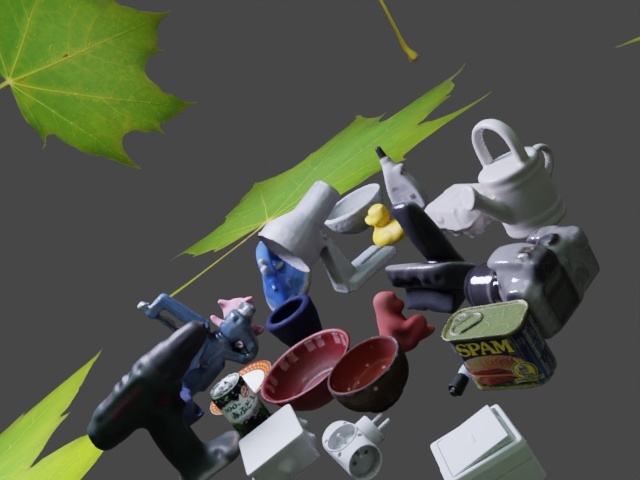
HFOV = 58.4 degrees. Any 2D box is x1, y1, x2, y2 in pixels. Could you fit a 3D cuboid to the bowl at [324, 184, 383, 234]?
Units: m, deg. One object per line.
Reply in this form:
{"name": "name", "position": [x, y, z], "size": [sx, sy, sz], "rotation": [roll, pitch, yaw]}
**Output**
{"name": "bowl", "position": [0.094, -0.064, 1.422], "size": [0.167, 0.075, 0.167], "rotation": [-31, 16, 11]}

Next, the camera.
{"name": "camera", "position": [0.259, 0.044, 0.741], "size": [0.143, 0.101, 0.136], "rotation": [-43, 18, -27]}

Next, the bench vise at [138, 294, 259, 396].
{"name": "bench vise", "position": [-0.238, 0.172, 1.131], "size": [0.208, 0.220, 0.121], "rotation": [-40, 17, -19]}

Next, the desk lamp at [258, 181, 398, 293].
{"name": "desk lamp", "position": [0.010, 0.004, 1.138], "size": [0.203, 0.214, 0.117], "rotation": [-40, 17, -19]}

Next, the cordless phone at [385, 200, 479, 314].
{"name": "cordless phone", "position": [0.150, 0.016, 0.883], "size": [0.094, 0.185, 0.147], "rotation": [-44, 19, -31]}

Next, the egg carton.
{"name": "egg carton", "position": [0.264, -0.054, 1.069], "size": [0.107, 0.069, 0.150], "rotation": [-39, 17, -16]}

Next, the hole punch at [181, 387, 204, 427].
{"name": "hole punch", "position": [-0.281, 0.309, 1.055], "size": [0.101, 0.091, 0.108], "rotation": [-41, 18, -22]}

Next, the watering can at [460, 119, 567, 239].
{"name": "watering can", "position": [0.300, -0.102, 0.909], "size": [0.100, 0.194, 0.173], "rotation": [-14, 26, 50]}

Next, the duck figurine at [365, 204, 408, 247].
{"name": "duck figurine", "position": [0.142, -0.040, 1.237], "size": [0.104, 0.086, 0.078], "rotation": [-14, 25, 50]}

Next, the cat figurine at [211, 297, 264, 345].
{"name": "cat figurine", "position": [-0.181, 0.169, 1.214], "size": [0.127, 0.118, 0.067], "rotation": [-21, 21, 39]}

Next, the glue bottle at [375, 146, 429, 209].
{"name": "glue bottle", "position": [0.175, -0.139, 1.301], "size": [0.078, 0.173, 0.037], "rotation": [-22, 20, 36]}

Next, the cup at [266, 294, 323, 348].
{"name": "cup", "position": [-0.033, 0.152, 1.012], "size": [0.091, 0.095, 0.118], "rotation": [-30, 17, 14]}

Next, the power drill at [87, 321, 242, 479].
{"name": "power drill", "position": [-0.214, 0.258, 0.857], "size": [0.229, 0.209, 0.075], "rotation": [-35, 16, -4]}

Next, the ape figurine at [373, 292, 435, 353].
{"name": "ape figurine", "position": [0.112, 0.115, 0.842], "size": [0.076, 0.092, 0.077], "rotation": [-36, 16, -5]}

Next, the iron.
{"name": "iron", "position": [-0.101, 0.070, 1.298], "size": [0.118, 0.141, 0.258], "rotation": [-33, 16, 6]}
